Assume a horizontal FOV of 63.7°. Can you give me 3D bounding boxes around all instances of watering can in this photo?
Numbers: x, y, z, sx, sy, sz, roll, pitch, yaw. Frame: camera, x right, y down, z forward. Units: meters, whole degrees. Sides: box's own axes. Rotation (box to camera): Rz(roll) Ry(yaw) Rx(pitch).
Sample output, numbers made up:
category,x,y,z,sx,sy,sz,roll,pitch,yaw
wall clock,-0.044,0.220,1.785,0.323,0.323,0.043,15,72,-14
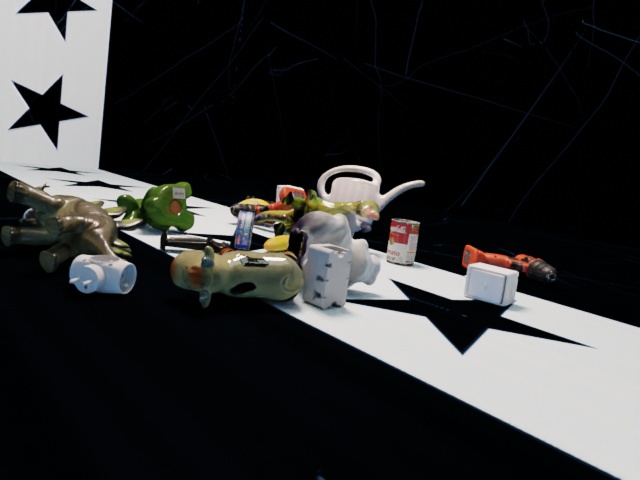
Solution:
category,x,y,z,sx,sy,sz,roll,pitch,yaw
watering can,0.151,-0.127,1.665,0.348,0.226,0.103,10,-11,15

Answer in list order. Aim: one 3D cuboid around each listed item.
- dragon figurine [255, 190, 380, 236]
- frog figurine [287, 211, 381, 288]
category,x,y,z,sx,sy,sz,roll,pitch,yaw
dragon figurine,0.004,-0.071,1.406,0.243,0.122,0.410,-3,3,-35
frog figurine,0.027,0.018,0.897,0.159,0.135,0.124,3,20,-19
